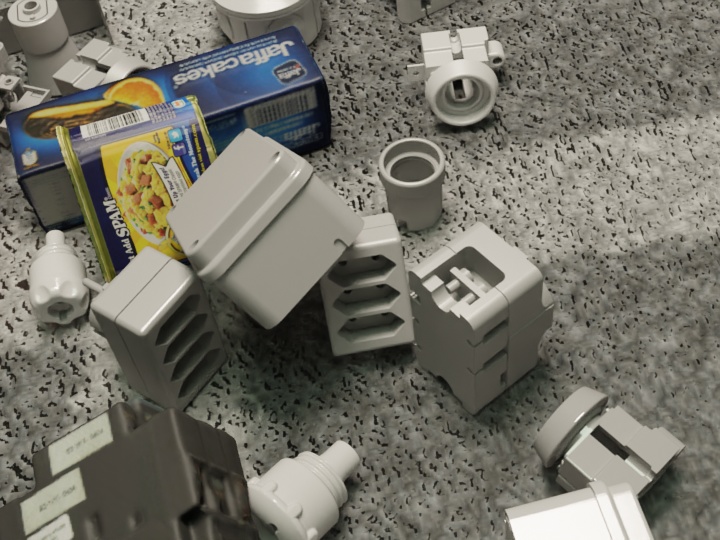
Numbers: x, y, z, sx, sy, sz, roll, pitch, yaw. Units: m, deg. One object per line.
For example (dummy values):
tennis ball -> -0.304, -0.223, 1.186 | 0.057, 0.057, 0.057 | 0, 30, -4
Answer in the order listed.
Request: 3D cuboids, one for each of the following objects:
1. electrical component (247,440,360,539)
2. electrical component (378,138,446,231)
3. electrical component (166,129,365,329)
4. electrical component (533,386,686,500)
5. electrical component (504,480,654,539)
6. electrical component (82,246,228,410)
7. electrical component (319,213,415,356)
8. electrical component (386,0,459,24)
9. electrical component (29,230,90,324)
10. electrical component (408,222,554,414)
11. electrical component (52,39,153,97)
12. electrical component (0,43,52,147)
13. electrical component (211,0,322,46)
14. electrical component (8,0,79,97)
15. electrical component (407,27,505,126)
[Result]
electrical component -> -0.026, 0.112, 0.546 | 0.048, 0.048, 0.062 | 33, 55, 27
electrical component -> 0.033, -0.051, 0.660 | 0.040, 0.046, 0.040 | -3, 53, 4
electrical component -> -0.055, -0.026, 0.576 | 0.078, 0.057, 0.113 | -48, 21, -1
electrical component -> 0.122, 0.092, 0.543 | 0.066, 0.048, 0.055 | -39, 66, -22
electrical component -> 0.108, 0.159, 0.473 | 0.057, 0.078, 0.113 | -14, 53, -1
electrical component -> -0.123, 0.027, 0.596 | 0.076, 0.083, 0.047 | 26, 60, 24
electrical component -> 0.000, 0.000, 0.618 | 0.047, 0.065, 0.076 | -10, 26, -1
electrical component -> 0.056, -0.231, 0.788 | 0.089, 0.055, 0.050 | -28, 55, -14
electrical component -> -0.184, 0.001, 0.653 | 0.035, 0.035, 0.061 | -14, 50, -4
electrical component -> 0.065, 0.024, 0.572 | 0.056, 0.089, 0.050 | -35, 57, -19
electrical component -> -0.172, -0.127, 0.742 | 0.055, 0.048, 0.066 | 21, 58, 30
electrical component -> -0.261, -0.125, 0.739 | 0.081, 0.063, 0.042 | 13, 54, 17
electrical component -> -0.067, -0.196, 0.778 | 0.080, 0.051, 0.080 | -3, 53, 4
electrical component -> -0.222, -0.161, 0.761 | 0.044, 0.065, 0.044 | -3, 53, 4
electrical component -> 0.066, -0.129, 0.717 | 0.066, 0.048, 0.055 | -6, 45, 2
